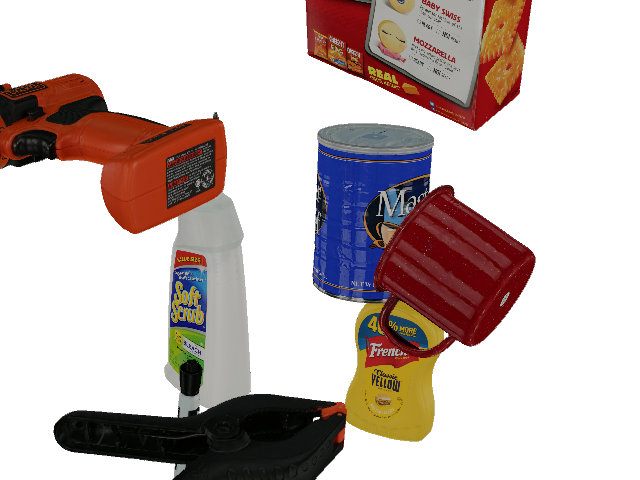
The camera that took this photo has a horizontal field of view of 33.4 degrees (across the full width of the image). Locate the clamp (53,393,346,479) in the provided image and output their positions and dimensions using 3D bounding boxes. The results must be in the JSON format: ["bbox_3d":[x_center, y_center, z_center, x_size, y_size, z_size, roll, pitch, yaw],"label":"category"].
[{"bbox_3d":[-0.058,0.128,0.605,0.171,0.039,0.120,-6,34,-18],"label":"clamp"}]

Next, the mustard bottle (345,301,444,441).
[{"bbox_3d":[0.083,0.114,1.149,0.096,0.192,0.058,12,14,24],"label":"mustard bottle"}]

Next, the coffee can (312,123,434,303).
[{"bbox_3d":[0.046,-0.027,0.958,0.103,0.140,0.103,2,17,-1],"label":"coffee can"}]

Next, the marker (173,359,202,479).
[{"bbox_3d":[-0.110,0.152,0.885,0.020,0.121,0.020,5,26,-3],"label":"marker"}]

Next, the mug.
[{"bbox_3d":[0.090,0.030,0.756,0.081,0.117,0.093,36,-2,20],"label":"mug"}]

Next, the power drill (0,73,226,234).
[{"bbox_3d":[-0.172,-0.061,0.714,0.188,0.057,0.184,19,32,30],"label":"power drill"}]

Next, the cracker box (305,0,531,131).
[{"bbox_3d":[0.069,-0.206,0.758,0.164,0.214,0.072,30,51,29],"label":"cracker box"}]

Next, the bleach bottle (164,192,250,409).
[{"bbox_3d":[-0.118,0.044,1.094,0.067,0.251,0.103,-20,33,-36],"label":"bleach bottle"}]
